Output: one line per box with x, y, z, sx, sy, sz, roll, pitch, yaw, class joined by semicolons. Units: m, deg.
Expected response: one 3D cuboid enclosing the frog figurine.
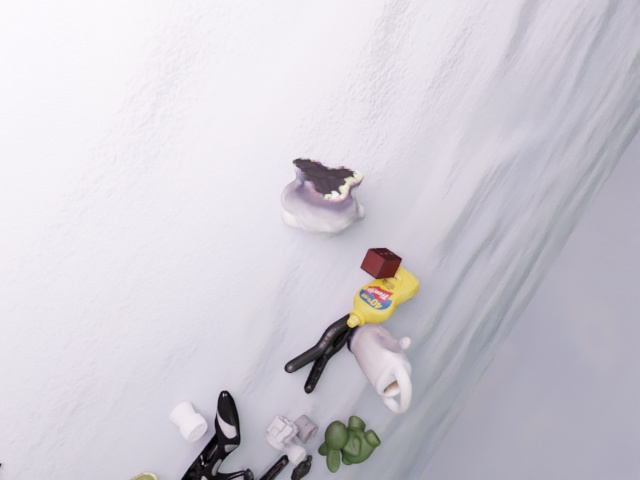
0.003;-0.043;0.848;0.137;0.125;0.155;-4;-42;-12;frog figurine

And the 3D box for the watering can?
0.150;0.265;1.209;0.104;0.339;0.229;-21;46;-16;watering can
